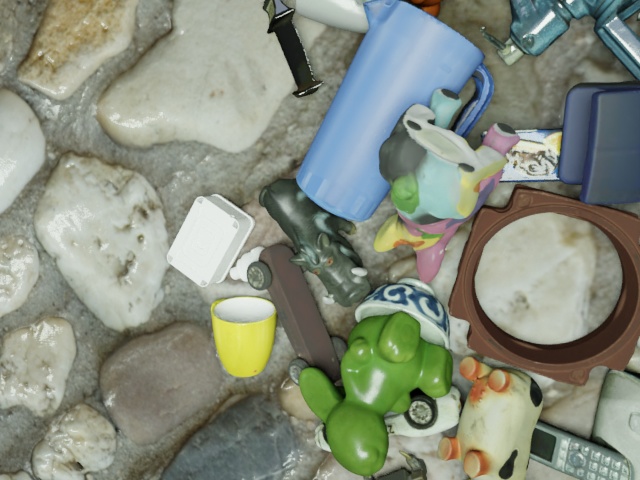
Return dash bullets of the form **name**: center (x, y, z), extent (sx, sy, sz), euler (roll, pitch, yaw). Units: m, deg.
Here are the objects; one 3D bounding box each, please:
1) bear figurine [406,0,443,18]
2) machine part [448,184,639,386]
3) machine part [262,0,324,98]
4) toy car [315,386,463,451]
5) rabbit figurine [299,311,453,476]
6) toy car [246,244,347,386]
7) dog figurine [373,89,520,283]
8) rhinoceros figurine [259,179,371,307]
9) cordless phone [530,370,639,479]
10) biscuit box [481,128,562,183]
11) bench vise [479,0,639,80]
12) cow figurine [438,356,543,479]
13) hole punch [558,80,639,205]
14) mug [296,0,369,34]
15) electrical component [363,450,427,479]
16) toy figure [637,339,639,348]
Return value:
- **bear figurine**: center (0.114, -0.364, 0.606), extent (0.132, 0.120, 0.195), euler (26, 109, 18)
- **machine part**: center (0.262, 0.049, 0.617), extent (0.202, 0.087, 0.200), euler (17, 101, 14)
- **machine part**: center (-0.039, -0.253, 0.694), extent (0.039, 0.084, 0.138), euler (-25, 98, -13)
- **toy car**: center (0.086, 0.232, 0.701), extent (0.202, 0.073, 0.056), euler (-21, 89, 19)
- **rabbit figurine**: center (0.049, 0.176, 0.621), extent (0.159, 0.170, 0.121), euler (-2, 141, 42)
- **toy car**: center (-0.030, 0.102, 0.718), extent (0.053, 0.089, 0.202), euler (-23, 91, 41)
- **dog figurine**: center (0.114, -0.034, 0.584), extent (0.109, 0.191, 0.219), euler (32, 133, 16)
- **rhinoceros figurine**: center (-0.001, -0.002, 0.685), extent (0.073, 0.112, 0.190), euler (-40, 75, 16)
- **cordless phone**: center (0.313, 0.214, 0.630), extent (0.184, 0.088, 0.146), euler (13, 101, 36)
- **biscuit box**: center (0.287, -0.096, 0.604), extent (0.203, 0.063, 0.059), euler (1, 98, 19)
- **bench vise**: center (0.310, -0.226, 0.555), extent (0.223, 0.129, 0.240), euler (-39, 79, 21)
- **cow figurine**: center (0.208, 0.246, 0.625), extent (0.127, 0.085, 0.195), euler (18, 82, -25)
- **hole punch**: center (0.299, -0.094, 0.514), extent (0.116, 0.092, 0.142), euler (1, 108, 14)
- **mug**: center (0.033, -0.296, 0.647), extent (0.107, 0.109, 0.080), euler (23, 98, 1)
- **electrical component**: center (0.107, 0.331, 0.724), extent (0.102, 0.045, 0.078), euler (-36, 113, 21)
- **toy figure**: center (0.416, 0.077, 0.567), extent (0.082, 0.089, 0.180), euler (41, 109, 18)
